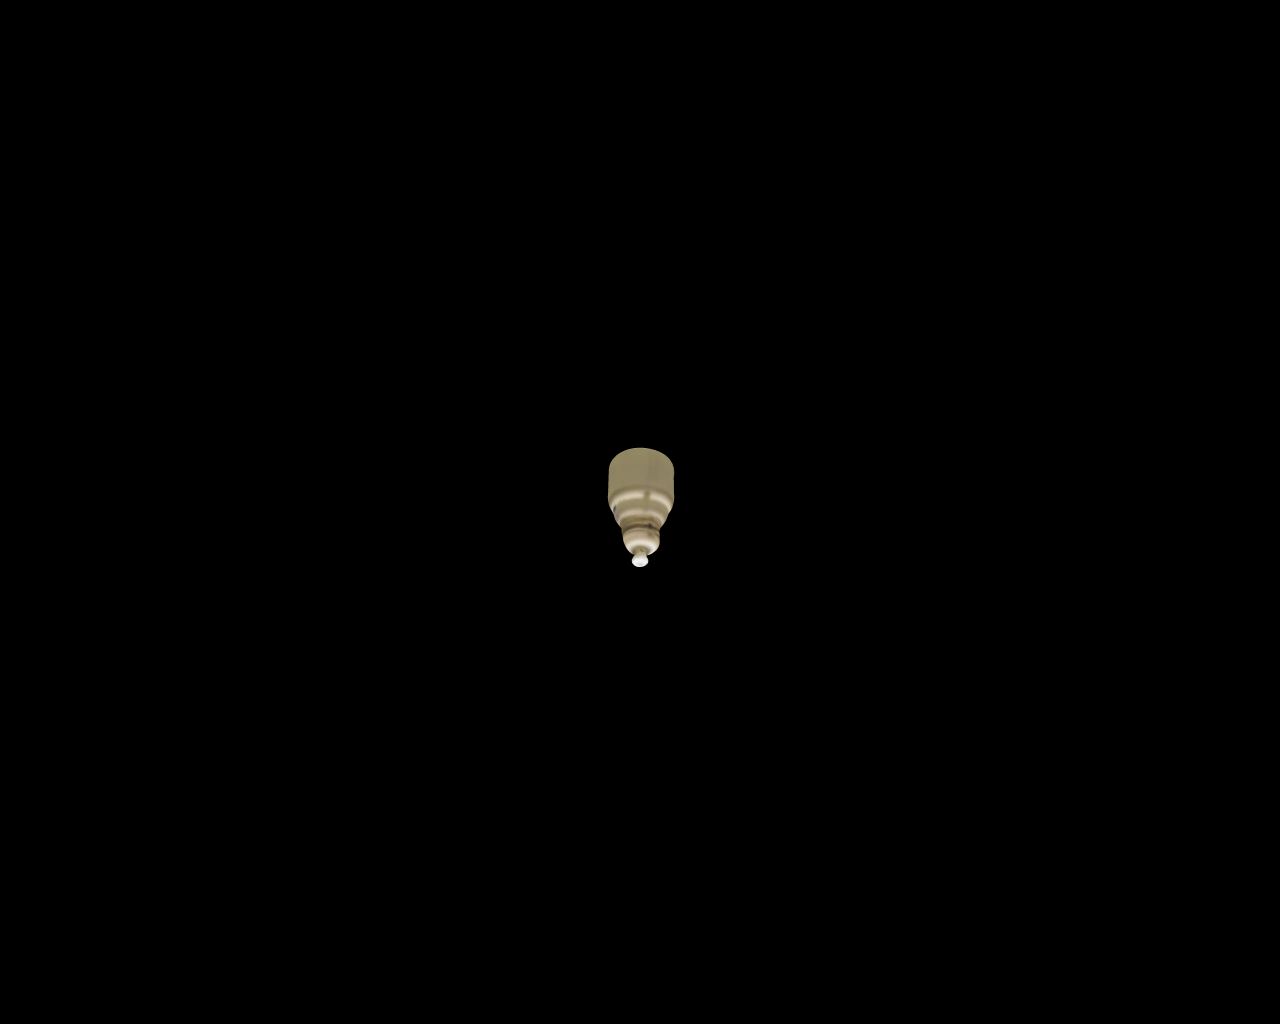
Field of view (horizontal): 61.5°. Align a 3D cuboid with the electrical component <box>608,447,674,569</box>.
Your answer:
[{"bbox_3d":[0.001,-0.003,0.650,0.040,0.078,0.040,0,-31,0],"label":"electrical component"}]
